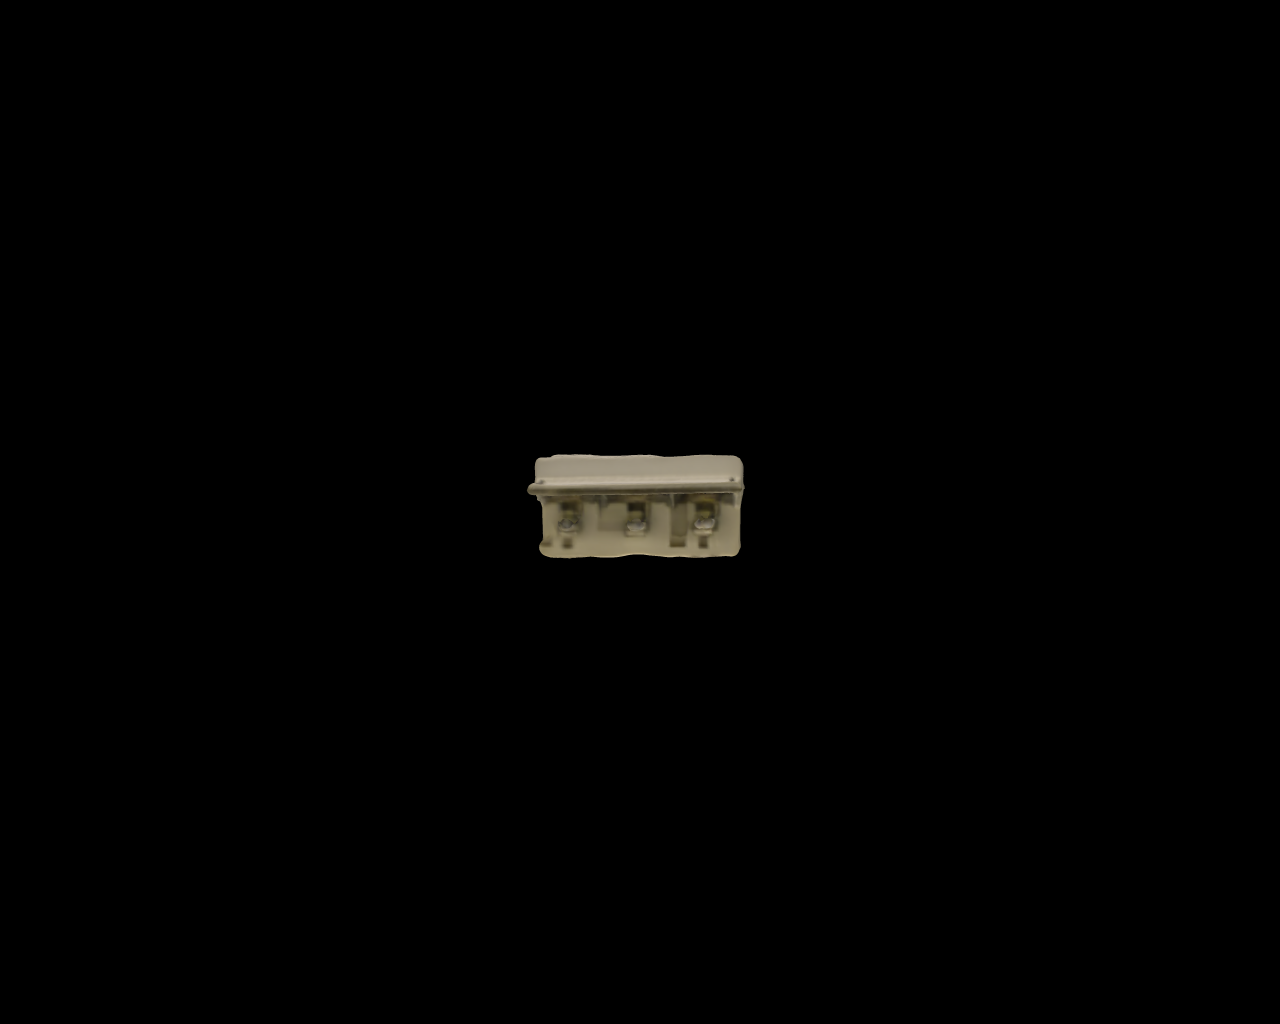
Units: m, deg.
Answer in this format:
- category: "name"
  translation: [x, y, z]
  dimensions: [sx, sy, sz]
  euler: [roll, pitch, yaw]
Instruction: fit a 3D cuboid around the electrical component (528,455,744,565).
- category: "electrical component"
  translation: [0.001, -0.003, 0.650]
  dimensions: [0.121, 0.063, 0.079]
  euler: [0, 4, 7]
